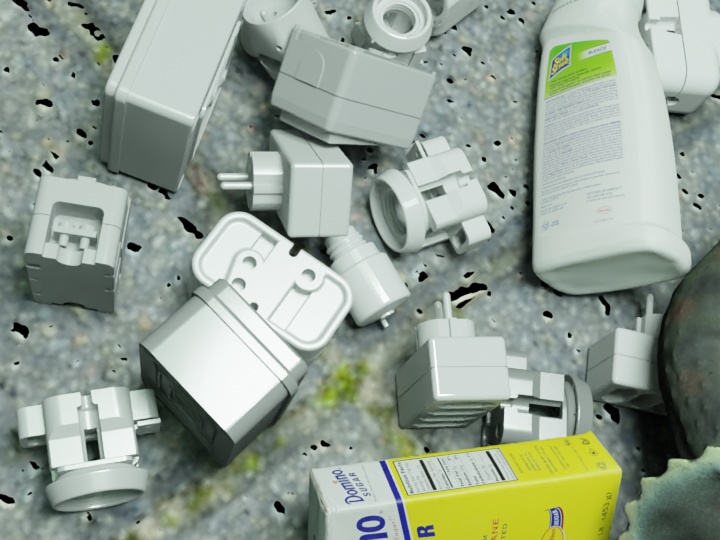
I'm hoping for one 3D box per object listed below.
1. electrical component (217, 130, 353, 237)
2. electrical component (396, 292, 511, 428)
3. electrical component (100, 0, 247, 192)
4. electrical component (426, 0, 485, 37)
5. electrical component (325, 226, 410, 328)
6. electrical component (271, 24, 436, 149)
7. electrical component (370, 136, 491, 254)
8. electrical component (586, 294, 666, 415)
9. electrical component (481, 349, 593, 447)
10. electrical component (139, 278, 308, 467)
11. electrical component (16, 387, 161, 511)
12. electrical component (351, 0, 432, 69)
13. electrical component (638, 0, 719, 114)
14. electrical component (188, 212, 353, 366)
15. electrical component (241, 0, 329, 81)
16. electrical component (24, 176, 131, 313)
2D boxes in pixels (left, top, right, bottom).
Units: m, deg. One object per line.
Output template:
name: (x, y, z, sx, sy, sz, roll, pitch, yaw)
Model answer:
electrical component: (-0.051, -0.056, 0.677, 0.076, 0.083, 0.047, -1, 112, -14)
electrical component: (0.054, 0.052, 0.666, 0.047, 0.083, 0.075, 1, 70, -13)
electrical component: (-0.118, -0.121, 0.678, 0.056, 0.108, 0.108, 21, 67, -7)
electrical component: (0.061, -0.212, 0.758, 0.059, 0.095, 0.053, -40, 83, -22)
electrical component: (0.000, 0.000, 0.697, 0.040, 0.040, 0.078, -27, 78, -20)
electrical component: (-0.001, -0.113, 0.697, 0.096, 0.062, 0.061, 5, 109, -48)
electrical component: (0.043, -0.044, 0.714, 0.057, 0.058, 0.078, -19, 76, -22)
electrical component: (0.201, 0.053, 0.719, 0.083, 0.047, 0.075, 13, 68, -8)
electrical component: (0.111, 0.092, 0.679, 0.057, 0.058, 0.078, 8, 69, -7)
electrical component: (-0.079, 0.061, 0.617, 0.078, 0.113, 0.057, 45, 70, 6)
electrical component: (-0.153, 0.104, 0.615, 0.078, 0.058, 0.057, -7, 69, -15)
electrical component: (0.023, -0.165, 0.754, 0.048, 0.055, 0.066, -14, 74, -17)
electrical component: (0.232, -0.167, 0.803, 0.059, 0.053, 0.095, 3, 70, -12)
electrical component: (-0.057, 0.015, 0.667, 0.095, 0.059, 0.053, 34, 67, 1)
electrical component: (-0.054, -0.157, 0.728, 0.079, 0.077, 0.043, 30, 71, 40)
electrical component: (-0.166, -0.017, 0.638, 0.050, 0.089, 0.055, 9, 69, -9)
